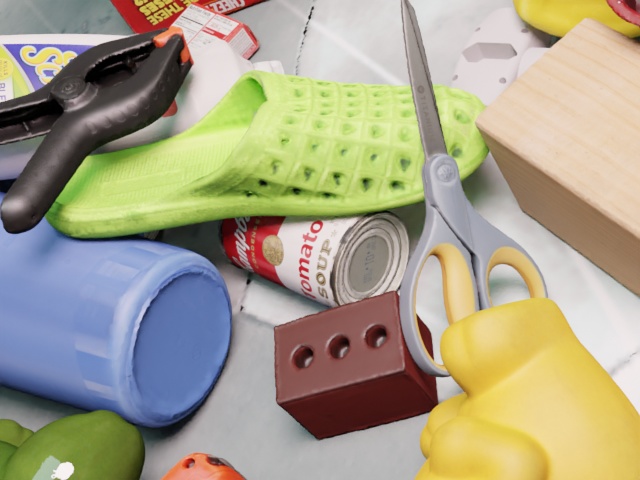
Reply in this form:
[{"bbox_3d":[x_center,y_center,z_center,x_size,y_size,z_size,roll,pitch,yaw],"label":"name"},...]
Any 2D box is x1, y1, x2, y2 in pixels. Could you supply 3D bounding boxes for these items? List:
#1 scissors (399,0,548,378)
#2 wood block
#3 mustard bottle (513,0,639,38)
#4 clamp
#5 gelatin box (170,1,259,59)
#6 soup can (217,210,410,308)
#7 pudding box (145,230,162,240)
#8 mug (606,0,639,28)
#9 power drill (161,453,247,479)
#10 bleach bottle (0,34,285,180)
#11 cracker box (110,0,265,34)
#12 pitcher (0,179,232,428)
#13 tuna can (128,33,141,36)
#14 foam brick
[{"bbox_3d":[0.082,-0.026,0.577,0.016,0.096,0.202,167,107,-66],"label":"scissors"},{"bbox_3d":[0.186,-0.019,0.538,0.090,0.090,0.206,-42,46,-4],"label":"wood block"},{"bbox_3d":[0.165,-0.208,0.703,0.096,0.058,0.191,2,46,-3],"label":"mustard bottle"},{"bbox_3d":[-0.156,-0.079,0.648,0.120,0.039,0.171,30,57,28],"label":"clamp"},{"bbox_3d":[-0.102,-0.142,0.847,0.089,0.030,0.073,-49,46,-11],"label":"gelatin box"},{"bbox_3d":[-0.004,0.001,0.653,0.102,0.068,0.068,22,70,41],"label":"soup can"},{"bbox_3d":[-0.140,-0.051,0.796,0.090,0.039,0.113,11,64,36],"label":"pudding box"},{"bbox_3d":[0.204,-0.146,0.556,0.093,0.081,0.117,-3,72,35],"label":"mug"},{"bbox_3d":[-0.047,0.211,0.530,0.184,0.057,0.188,-44,49,-10],"label":"power drill"},{"bbox_3d":[-0.150,-0.099,0.717,0.250,0.068,0.102,-8,69,-7],"label":"bleach bottle"},{"bbox_3d":[-0.122,-0.272,0.831,0.164,0.213,0.072,-15,49,21],"label":"cracker box"},{"bbox_3d":[-0.175,0.030,0.696,0.243,0.144,0.149,12,108,33],"label":"pitcher"},{"bbox_3d":[-0.142,-0.112,0.791,0.086,0.033,0.086,-15,47,17],"label":"tuna can"},{"bbox_3d":[0.020,0.071,0.597,0.078,0.051,0.053,-18,49,18],"label":"foam brick"}]
